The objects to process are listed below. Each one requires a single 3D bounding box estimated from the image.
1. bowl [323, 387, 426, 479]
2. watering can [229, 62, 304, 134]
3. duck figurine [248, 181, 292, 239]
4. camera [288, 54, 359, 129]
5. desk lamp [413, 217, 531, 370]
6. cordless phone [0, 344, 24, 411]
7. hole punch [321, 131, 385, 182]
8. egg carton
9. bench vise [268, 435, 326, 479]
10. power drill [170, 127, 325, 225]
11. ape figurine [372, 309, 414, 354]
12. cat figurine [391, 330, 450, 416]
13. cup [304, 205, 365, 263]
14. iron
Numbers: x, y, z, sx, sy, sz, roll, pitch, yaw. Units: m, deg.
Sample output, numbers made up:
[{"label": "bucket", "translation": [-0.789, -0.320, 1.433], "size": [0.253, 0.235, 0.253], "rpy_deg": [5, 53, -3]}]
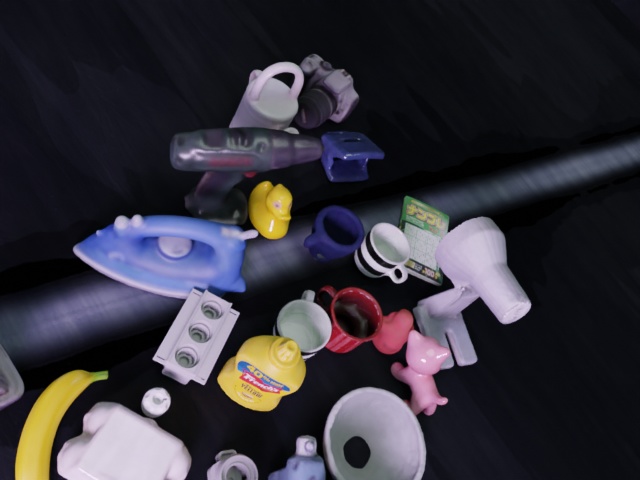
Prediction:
[{"label": "bowl", "translation": [0.070, 0.311, 0.855], "size": [0.168, 0.074, 0.167], "rpy_deg": [13, 56, -20]}, {"label": "watering can", "translation": [-0.086, -0.239, 1.031], "size": [0.101, 0.193, 0.173], "rpy_deg": [-35, 81, -38]}, {"label": "duck figurine", "translation": [-0.079, -0.064, 0.998], "size": [0.078, 0.086, 0.104], "rpy_deg": [-6, 65, -30]}, {"label": "camera", "translation": [-0.005, -0.300, 1.170], "size": [0.143, 0.100, 0.137], "rpy_deg": [42, 51, 1]}, {"label": "desk lamp", "translation": [0.261, 0.094, 0.997], "size": [0.118, 0.213, 0.203], "rpy_deg": [-4, 63, -29]}, {"label": "cordless phone", "translation": [-0.408, 0.123, 0.650], "size": [0.094, 0.184, 0.147], "rpy_deg": [-35, 81, -38]}, {"label": "hole punch", "translation": [0.057, -0.178, 1.134], "size": [0.109, 0.091, 0.101], "rpy_deg": [-8, 65, -31]}, {"label": "egg carton", "translation": [-0.241, 0.276, 0.718], "size": [0.150, 0.069, 0.107], "rpy_deg": [33, 52, -6]}, {"label": "bench vise", "translation": [-0.008, 0.348, 0.699], "size": [0.122, 0.219, 0.207], "rpy_deg": [-12, 67, -32]}, {"label": "power drill", "translation": [-0.131, -0.107, 0.919], "size": [0.230, 0.208, 0.075], "rpy_deg": [2, 61, -26]}, {"label": "ape figurine", "translation": [0.129, 0.148, 0.973], "size": [0.078, 0.092, 0.076], "rpy_deg": [29, 52, -9]}, {"label": "cat figurine", "translation": [0.173, 0.215, 0.939], "size": [0.067, 0.117, 0.127], "rpy_deg": [-2, 62, -28]}, {"label": "cup", "translation": [0.009, 0.004, 0.997], "size": [0.118, 0.094, 0.091], "rpy_deg": [-23, 74, -35]}, {"label": "iron", "translation": [-0.222, 0.004, 0.847], "size": [0.259, 0.141, 0.118], "rpy_deg": [9, 58, -23]}]
